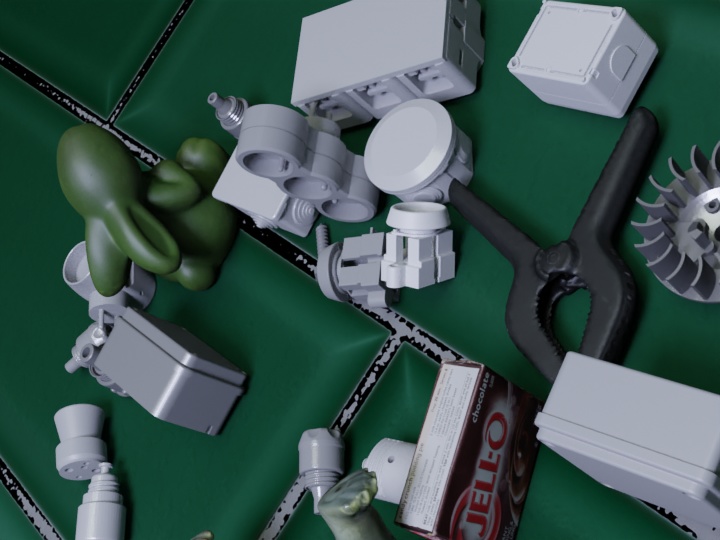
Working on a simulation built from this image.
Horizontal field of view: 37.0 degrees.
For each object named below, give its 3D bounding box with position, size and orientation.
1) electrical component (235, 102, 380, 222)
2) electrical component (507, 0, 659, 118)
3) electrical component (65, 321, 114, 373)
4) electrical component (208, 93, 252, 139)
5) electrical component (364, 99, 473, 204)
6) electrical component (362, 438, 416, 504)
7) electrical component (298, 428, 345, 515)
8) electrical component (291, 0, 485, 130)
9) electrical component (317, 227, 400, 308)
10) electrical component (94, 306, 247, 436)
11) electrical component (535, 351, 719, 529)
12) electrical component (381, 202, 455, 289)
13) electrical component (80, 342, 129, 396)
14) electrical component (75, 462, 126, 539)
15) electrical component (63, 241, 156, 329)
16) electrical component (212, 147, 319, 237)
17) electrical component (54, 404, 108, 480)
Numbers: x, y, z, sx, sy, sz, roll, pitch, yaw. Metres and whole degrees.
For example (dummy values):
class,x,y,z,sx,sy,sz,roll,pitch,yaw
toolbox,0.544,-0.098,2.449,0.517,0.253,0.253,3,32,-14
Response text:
class,x,y,z,sx,sy,sz,roll,pitch,yaw
electrical component,-0.036,-0.098,0.861,0.052,0.138,0.073,-12,61,42
electrical component,0.162,-0.155,0.794,0.096,0.061,0.061,25,85,51
electrical component,-0.254,0.075,1.012,0.061,0.035,0.035,-39,50,19
electrical component,-0.117,-0.145,0.998,0.035,0.061,0.035,-17,59,31
electrical component,0.048,-0.090,0.851,0.080,0.051,0.080,-17,59,30
electrical component,0.036,0.142,0.748,0.081,0.043,0.043,5,71,39
electrical component,-0.028,0.150,0.800,0.035,0.035,0.061,-17,61,31
electrical component,0.024,-0.181,0.907,0.150,0.062,0.089,-10,62,34
electrical component,0.000,0.000,0.847,0.055,0.048,0.066,-6,65,27
electrical component,-0.159,0.084,0.905,0.113,0.078,0.057,29,90,43
electrical component,0.174,0.101,0.619,0.109,0.109,0.056,16,75,41
electrical component,0.044,-0.020,0.808,0.048,0.066,0.055,13,110,41
electrical component,-0.222,0.084,0.964,0.048,0.062,0.048,-17,58,30
electrical component,-0.220,0.204,0.917,0.040,0.040,0.078,-20,57,29
electrical component,-0.231,0.023,0.991,0.043,0.077,0.079,-24,55,26
electrical component,-0.068,-0.083,0.938,0.100,0.048,0.099,22,83,42
electrical component,-0.250,0.154,0.962,0.045,0.045,0.055,-29,54,23
